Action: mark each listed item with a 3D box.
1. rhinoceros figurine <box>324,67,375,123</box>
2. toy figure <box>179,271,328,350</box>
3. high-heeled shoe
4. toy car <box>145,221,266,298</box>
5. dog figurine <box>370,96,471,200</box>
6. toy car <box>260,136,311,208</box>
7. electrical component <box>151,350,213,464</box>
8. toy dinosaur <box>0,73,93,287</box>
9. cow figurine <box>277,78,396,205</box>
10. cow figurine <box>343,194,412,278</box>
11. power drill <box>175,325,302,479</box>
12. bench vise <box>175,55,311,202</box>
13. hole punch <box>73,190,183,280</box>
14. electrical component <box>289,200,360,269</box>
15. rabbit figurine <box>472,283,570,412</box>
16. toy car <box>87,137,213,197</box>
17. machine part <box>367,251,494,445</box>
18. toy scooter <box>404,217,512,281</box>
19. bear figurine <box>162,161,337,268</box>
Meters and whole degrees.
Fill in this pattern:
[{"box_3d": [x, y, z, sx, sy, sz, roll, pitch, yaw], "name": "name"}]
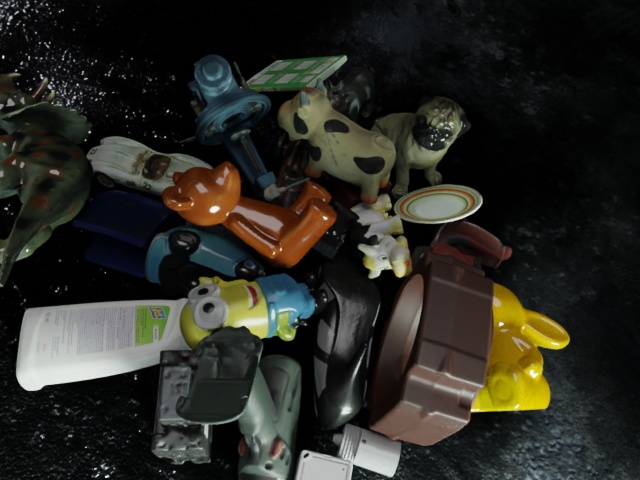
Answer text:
[{"box_3d": [0.037, -0.227, 0.915, 0.073, 0.112, 0.190, 33, 53, 9], "name": "rhinoceros figurine"}, {"box_3d": [-0.083, 0.091, 0.672, 0.180, 0.089, 0.082, -8, 20, -25], "name": "toy figure"}, {"box_3d": [0.022, 0.131, 0.742, 0.086, 0.145, 0.249, 15, 28, -14], "name": "high-heeled shoe"}, {"box_3d": [-0.151, 0.025, 0.746, 0.162, 0.109, 0.103, 18, 40, -7], "name": "toy car"}, {"box_3d": [0.148, -0.181, 0.856, 0.121, 0.190, 0.172, -34, 67, -24], "name": "dog figurine"}, {"box_3d": [-0.043, -0.095, 0.860, 0.089, 0.053, 0.202, 12, 60, 3], "name": "toy car"}, {"box_3d": [-0.156, 0.192, 0.624, 0.058, 0.134, 0.115, -2, 59, -6], "name": "electrical component"}, {"box_3d": [-0.379, -0.091, 0.725, 0.192, 0.131, 0.405, -35, 52, -15], "name": "toy dinosaur"}, {"box_3d": [0.022, -0.151, 0.795, 0.195, 0.127, 0.085, 29, 44, 13], "name": "cow figurine"}, {"box_3d": [0.076, 0.001, 0.777, 0.098, 0.068, 0.167, -15, 29, 2], "name": "cow figurine"}, {"box_3d": [-0.075, 0.209, 0.587, 0.086, 0.207, 0.232, -7, 45, 20], "name": "power drill"}, {"box_3d": [-0.127, -0.157, 0.809, 0.129, 0.223, 0.240, -28, 83, -20], "name": "bench vise"}, {"box_3d": [-0.273, -0.022, 0.765, 0.142, 0.092, 0.116, 15, 55, 5], "name": "hole punch"}, {"box_3d": [-0.002, -0.002, 0.778, 0.047, 0.075, 0.119, 33, 88, -18], "name": "electrical component"}, {"box_3d": [0.249, 0.136, 0.710, 0.162, 0.122, 0.173, 0, 68, -22], "name": "rabbit figurine"}, {"box_3d": [-0.264, -0.108, 0.833, 0.202, 0.056, 0.073, 16, 59, 2], "name": "toy car"}, {"box_3d": [0.133, 0.134, 0.657, 0.087, 0.201, 0.201, 18, 57, 0], "name": "machine part"}, {"box_3d": [0.211, 0.026, 0.802, 0.135, 0.075, 0.184, 21, 49, 14], "name": "toy scooter"}, {"box_3d": [-0.093, -0.052, 0.702, 0.196, 0.132, 0.120, 36, 15, -14], "name": "bear figurine"}]
